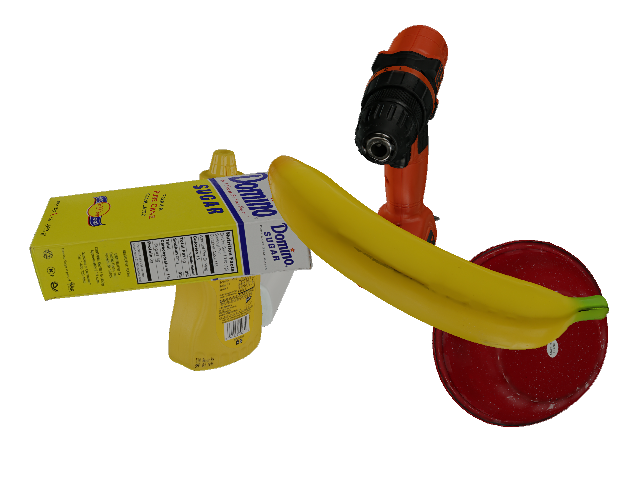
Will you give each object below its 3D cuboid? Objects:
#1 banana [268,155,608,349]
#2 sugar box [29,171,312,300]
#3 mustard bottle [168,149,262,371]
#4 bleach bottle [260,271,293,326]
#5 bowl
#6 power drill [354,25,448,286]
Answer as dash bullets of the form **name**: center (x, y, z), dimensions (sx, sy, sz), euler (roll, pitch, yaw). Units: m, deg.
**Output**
- **banana**: center (0.043, 0.009, 0.541), dimensions (0.198, 0.037, 0.069), euler (27, 20, 19)
- **sugar box**: center (-0.097, -0.007, 0.715), dimensions (0.176, 0.048, 0.093), euler (-10, 24, -1)
- **mustard bottle**: center (-0.090, 0.014, 0.948), dimensions (0.058, 0.192, 0.096), euler (19, 24, 36)
- **bleach bottle**: center (-0.071, 0.001, 1.248), dimensions (0.103, 0.068, 0.250), euler (4, 34, 12)
- **bowl**: center (0.176, 0.082, 0.877), dimensions (0.162, 0.162, 0.055), euler (0, 7, -15)
- **power drill**: center (0.061, -0.053, 0.825), dimensions (0.057, 0.188, 0.184), euler (10, 35, 12)
